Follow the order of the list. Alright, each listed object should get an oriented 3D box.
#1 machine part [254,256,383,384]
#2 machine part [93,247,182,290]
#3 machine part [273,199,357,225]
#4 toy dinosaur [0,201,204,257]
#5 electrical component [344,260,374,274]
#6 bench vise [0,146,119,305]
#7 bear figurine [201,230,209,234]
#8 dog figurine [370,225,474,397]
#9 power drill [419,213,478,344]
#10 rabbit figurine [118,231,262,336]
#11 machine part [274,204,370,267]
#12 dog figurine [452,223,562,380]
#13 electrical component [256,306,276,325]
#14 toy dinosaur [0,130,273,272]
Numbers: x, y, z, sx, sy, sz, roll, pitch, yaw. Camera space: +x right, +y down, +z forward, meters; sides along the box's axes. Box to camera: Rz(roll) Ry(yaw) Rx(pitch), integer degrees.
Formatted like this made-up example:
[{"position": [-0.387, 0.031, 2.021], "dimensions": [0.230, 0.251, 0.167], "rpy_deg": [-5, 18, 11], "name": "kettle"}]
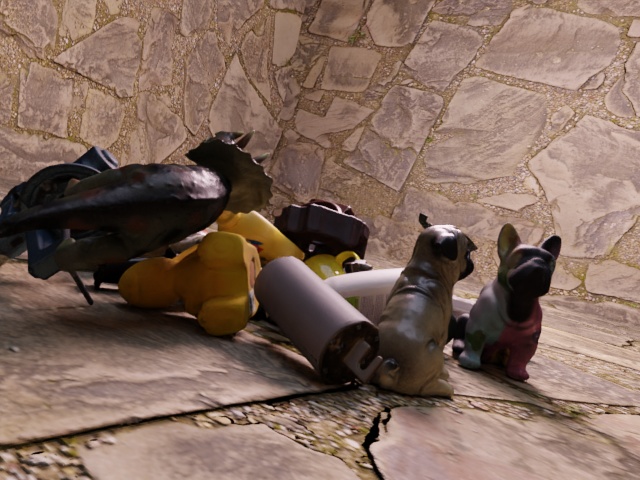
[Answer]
[{"position": [-0.009, 0.086, 0.613], "dimensions": [0.079, 0.079, 0.243], "rpy_deg": [11, 17, -36], "name": "machine part"}, {"position": [-0.247, 0.046, 0.762], "dimensions": [0.139, 0.084, 0.039], "rpy_deg": [-2, 39, -28], "name": "machine part"}, {"position": [-0.024, 0.005, 1.150], "dimensions": [0.202, 0.201, 0.087], "rpy_deg": [16, -35, 50], "name": "machine part"}, {"position": [-0.296, 0.005, 0.882], "dimensions": [0.471, 0.105, 0.199], "rpy_deg": [19, 1, -22], "name": "toy dinosaur"}, {"position": [0.055, 0.082, 0.813], "dimensions": [0.045, 0.102, 0.078], "rpy_deg": [-9, -4, -33], "name": "electrical component"}, {"position": [-0.349, -0.019, 0.686], "dimensions": [0.241, 0.224, 0.128], "rpy_deg": [51, -12, 50], "name": "bench vise"}, {"position": [-0.239, -0.002, 1.175], "dimensions": [0.195, 0.132, 0.120], "rpy_deg": [16, -38, -40], "name": "bear figurine"}, {"position": [0.116, 0.072, 0.631], "dimensions": [0.121, 0.190, 0.172], "rpy_deg": [13, 5, 10], "name": "dog figurine"}, {"position": [0.146, 0.060, 0.892], "dimensions": [0.232, 0.207, 0.085], "rpy_deg": [27, -14, 45], "name": "power drill"}, {"position": [-0.166, 0.045, 0.693], "dimensions": [0.173, 0.121, 0.162], "rpy_deg": [-6, 10, 1], "name": "rabbit figurine"}, {"position": [-0.002, -0.003, 0.963], "dimensions": [0.179, 0.056, 0.179], "rpy_deg": [11, -21, 4], "name": "machine part"}, {"position": [0.282, 0.087, 0.805], "dimensions": [0.109, 0.219, 0.191], "rpy_deg": [17, 4, 6], "name": "dog figurine"}, {"position": [-0.066, 0.088, 0.816], "dimensions": [0.134, 0.058, 0.115], "rpy_deg": [10, 2, -43], "name": "electrical component"}, {"position": [-0.178, -0.047, 0.632], "dimensions": [0.192, 0.131, 0.405], "rpy_deg": [-21, 10, 18], "name": "toy dinosaur"}]
